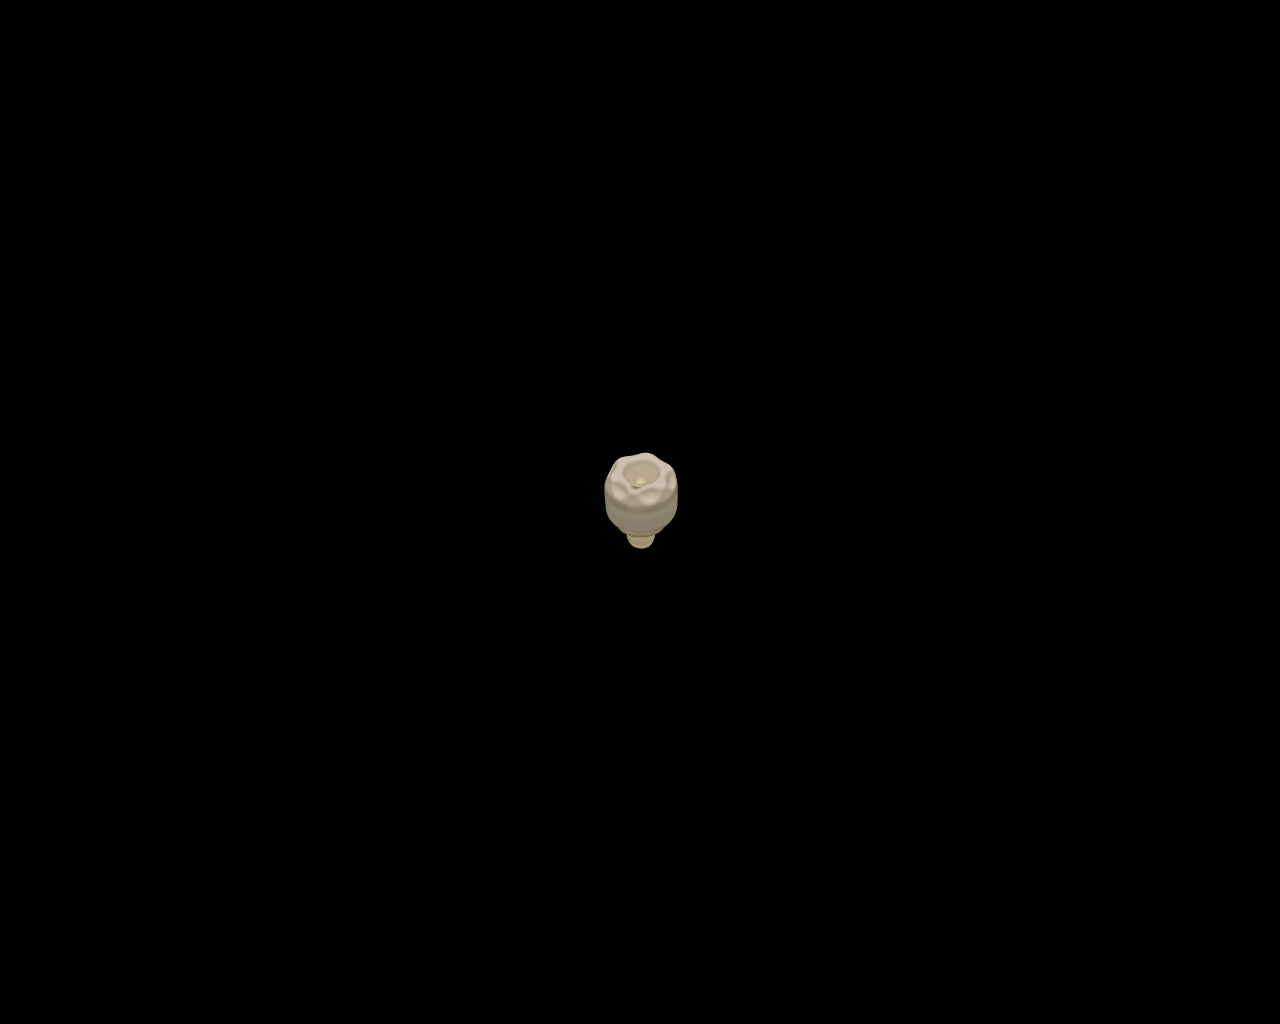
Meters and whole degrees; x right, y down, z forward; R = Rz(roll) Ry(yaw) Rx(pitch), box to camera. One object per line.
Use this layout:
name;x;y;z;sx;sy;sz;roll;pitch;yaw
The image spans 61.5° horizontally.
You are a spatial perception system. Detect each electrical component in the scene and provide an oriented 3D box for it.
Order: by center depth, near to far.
electrical component;0.001;-0.003;0.650;0.043;0.062;0.043;0;45;0
